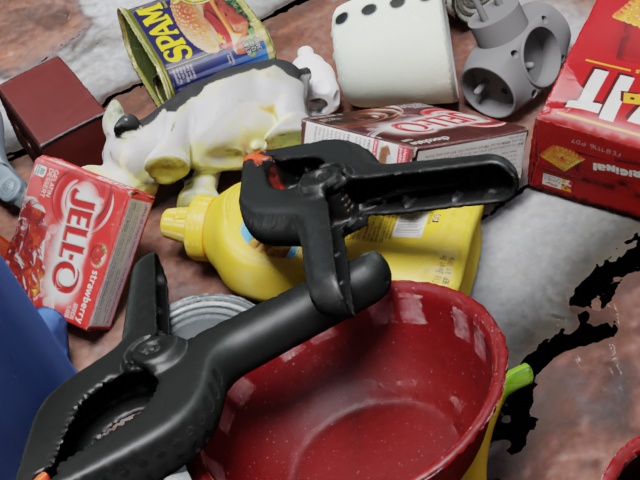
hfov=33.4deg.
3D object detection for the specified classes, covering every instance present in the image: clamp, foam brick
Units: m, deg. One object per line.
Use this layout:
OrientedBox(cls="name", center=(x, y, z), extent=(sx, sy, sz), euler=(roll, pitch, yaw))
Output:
OrientedBox(cls="clamp", center=(-0.065, 0.063, 0.515), extent=(0.165, 0.036, 0.209), euler=(-6, 29, 27))
OrientedBox(cls="clamp", center=(0.018, -0.023, 0.552), extent=(0.120, 0.039, 0.172), euler=(-25, 30, -16))
OrientedBox(cls="foam brick", center=(-0.179, -0.078, 0.732), extent=(0.051, 0.053, 0.078), euler=(-31, 52, -16))

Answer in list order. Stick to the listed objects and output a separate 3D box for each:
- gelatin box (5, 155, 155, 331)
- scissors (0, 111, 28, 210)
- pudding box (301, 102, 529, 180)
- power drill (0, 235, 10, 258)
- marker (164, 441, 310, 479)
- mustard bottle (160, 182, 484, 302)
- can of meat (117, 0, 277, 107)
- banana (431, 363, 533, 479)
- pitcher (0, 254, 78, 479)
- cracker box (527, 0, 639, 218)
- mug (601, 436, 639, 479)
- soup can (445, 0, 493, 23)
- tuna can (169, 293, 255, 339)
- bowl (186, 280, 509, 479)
OrientedBox(cls="gelatin box", center=(-0.150, 0.002, 0.648), extent=(0.073, 0.030, 0.089), euler=(21, 94, 23))
OrientedBox(cls="scissors", center=(-0.224, -0.027, 0.716), extent=(0.096, 0.016, 0.202), euler=(-38, 67, 7))
OrientedBox(cls="pudding box", center=(0.057, -0.055, 0.645), extent=(0.090, 0.039, 0.113), euler=(18, 25, 41))
OrientedBox(cls="power drill", center=(-0.250, -0.046, 0.629), extent=(0.185, 0.187, 0.057), euler=(20, 54, 25))
OrientedBox(cls="marker", center=(-0.022, 0.119, 0.568), extent=(0.121, 0.020, 0.020), euler=(-15, 50, -4))
OrientedBox(cls="mustard bottle", center=(-0.004, 0.001, 0.635), extent=(0.192, 0.058, 0.096), euler=(8, 39, 15))
OrientedBox(cls="can of meat", center=(-0.087, -0.136, 0.765), extent=(0.083, 0.057, 0.102), euler=(-22, 52, -14))
OrientedBox(cls="banana", center=(0.080, 0.139, 0.523), extent=(0.069, 0.037, 0.197), euler=(-3, 50, 6))
OrientedBox(cls="pitcher", center=(-0.198, 0.060, 0.498), extent=(0.145, 0.243, 0.149), euler=(-17, 57, -7))
OrientedBox(cls="cracker box", center=(0.248, -0.107, 0.680), extent=(0.164, 0.072, 0.213), euler=(18, 56, 21))
OrientedBox(cls="mug", center=(0.152, 0.152, 0.464), extent=(0.093, 0.081, 0.117), euler=(17, 52, 6))
OrientedBox(cls="soup can", center=(0.089, -0.213, 0.794), extent=(0.068, 0.068, 0.102), euler=(-35, 54, -19))
OrientedBox(cls="tuna can", center=(-0.063, 0.074, 0.601), extent=(0.086, 0.034, 0.086), euler=(-4, 50, 5))
OrientedBox(cls="bowl", center=(0.018, 0.090, 0.516), extent=(0.162, 0.055, 0.162), euler=(-17, 31, 10))
